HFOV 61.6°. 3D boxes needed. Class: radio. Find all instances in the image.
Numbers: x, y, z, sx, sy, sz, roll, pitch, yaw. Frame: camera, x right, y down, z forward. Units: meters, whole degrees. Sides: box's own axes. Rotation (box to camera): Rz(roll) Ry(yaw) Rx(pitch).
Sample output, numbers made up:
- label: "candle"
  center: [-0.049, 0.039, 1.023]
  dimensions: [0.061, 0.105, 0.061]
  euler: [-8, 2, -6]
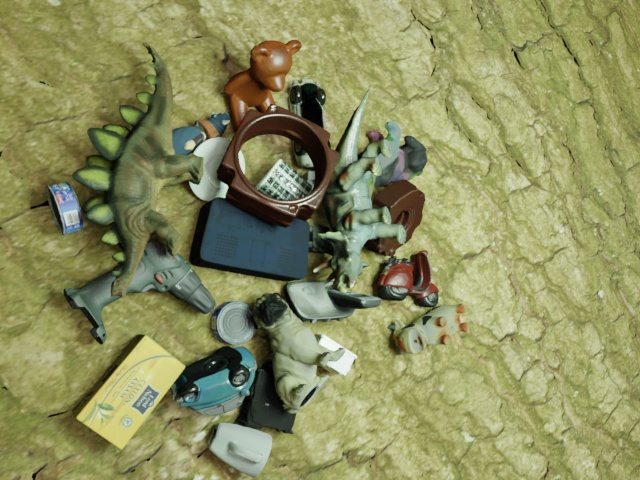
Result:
- label: "radio"
  center: [-0.134, 0.002, 1.077]
  dimensions: [0.229, 0.073, 0.131]
  euler: [13, 76, -30]

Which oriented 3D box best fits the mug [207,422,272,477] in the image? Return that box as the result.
- label: "mug"
  center: [-0.152, 0.387, 1.000]
  dimensions: [0.107, 0.109, 0.081]
  euler: [27, 79, -10]

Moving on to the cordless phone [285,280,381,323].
- label: "cordless phone"
  center: [0.024, 0.128, 1.087]
  dimensions: [0.146, 0.184, 0.088]
  euler: [2, 87, -30]

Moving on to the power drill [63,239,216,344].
- label: "power drill"
  center: [-0.322, 0.091, 0.952]
  dimensions: [0.207, 0.086, 0.232]
  euler: [-39, 101, -24]

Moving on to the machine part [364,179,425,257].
- label: "machine part"
  center: [0.169, -0.048, 1.216]
  dimensions: [0.179, 0.056, 0.179]
  euler: [-32, 140, -32]

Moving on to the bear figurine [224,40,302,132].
- label: "bear figurine"
  center: [-0.107, -0.306, 1.062]
  dimensions: [0.120, 0.196, 0.131]
  euler: [-23, 96, -34]

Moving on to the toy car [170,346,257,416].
- label: "toy car"
  center: [-0.190, 0.272, 0.993]
  dimensions: [0.162, 0.109, 0.102]
  euler: [-22, 112, -22]

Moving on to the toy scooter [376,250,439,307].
- label: "toy scooter"
  center: [0.211, 0.082, 1.265]
  dimensions: [0.184, 0.075, 0.135]
  euler: [13, 77, -31]

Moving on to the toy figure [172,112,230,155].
- label: "toy figure"
  center: [-0.242, -0.205, 1.048]
  dimensions: [0.154, 0.057, 0.064]
  euler: [-31, 73, -27]

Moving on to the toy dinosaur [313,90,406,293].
- label: "toy dinosaur"
  center: [0.060, -0.089, 1.116]
  dimensions: [0.131, 0.192, 0.404]
  euler: [16, 65, -61]

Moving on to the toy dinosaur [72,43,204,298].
- label: "toy dinosaur"
  center: [-0.302, -0.129, 0.925]
  dimensions: [0.198, 0.105, 0.471]
  euler: [15, 67, -14]

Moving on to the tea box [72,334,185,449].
- label: "tea box"
  center: [-0.329, 0.258, 0.931]
  dimensions: [0.098, 0.068, 0.169]
  euler: [43, 64, -18]

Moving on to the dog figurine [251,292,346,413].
- label: "dog figurine"
  center: [-0.074, 0.214, 1.034]
  dimensions: [0.191, 0.121, 0.172]
  euler: [34, 88, 22]

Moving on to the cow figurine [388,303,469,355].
- label: "cow figurine"
  center: [0.248, 0.208, 1.255]
  dimensions: [0.195, 0.127, 0.085]
  euler: [-19, 95, -45]

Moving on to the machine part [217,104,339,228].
- label: "machine part"
  center: [-0.079, -0.142, 1.027]
  dimensions: [0.201, 0.087, 0.201]
  euler: [26, 68, -10]

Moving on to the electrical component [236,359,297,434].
- label: "electrical component"
  center: [-0.094, 0.308, 1.068]
  dimensions: [0.115, 0.058, 0.134]
  euler: [20, 74, -29]

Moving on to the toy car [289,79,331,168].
- label: "toy car"
  center: [-0.024, -0.258, 1.186]
  dimensions: [0.073, 0.056, 0.201]
  euler: [-3, 83, -24]

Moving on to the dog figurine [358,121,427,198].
- label: "dog figurine"
  center: [0.138, -0.146, 1.238]
  dimensions: [0.191, 0.108, 0.219]
  euler: [33, 73, -25]

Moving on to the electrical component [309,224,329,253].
- label: "electrical component"
  center: [-0.002, -0.004, 1.182]
  dimensions: [0.094, 0.021, 0.063]
  euler: [7, 79, -29]
